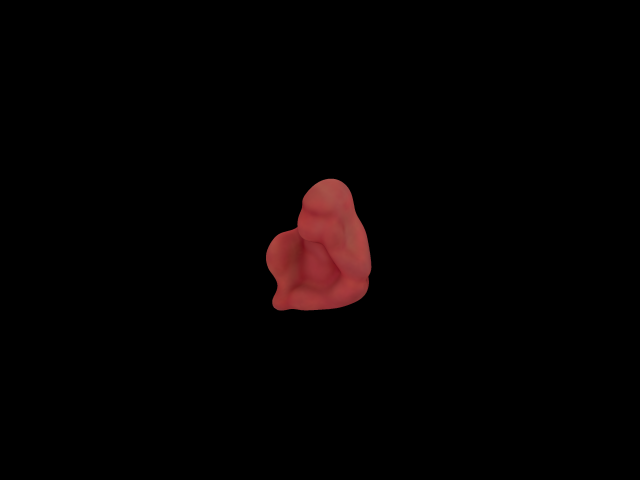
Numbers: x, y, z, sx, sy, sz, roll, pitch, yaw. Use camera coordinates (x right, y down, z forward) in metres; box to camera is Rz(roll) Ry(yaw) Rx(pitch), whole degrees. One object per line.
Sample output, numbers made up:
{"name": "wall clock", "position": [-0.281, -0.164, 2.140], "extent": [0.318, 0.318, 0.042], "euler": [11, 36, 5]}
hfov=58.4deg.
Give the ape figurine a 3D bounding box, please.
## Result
{"name": "ape figurine", "position": [0.004, 0.001, 0.400], "extent": [0.076, 0.092, 0.077], "euler": [-25, 37, -38]}
